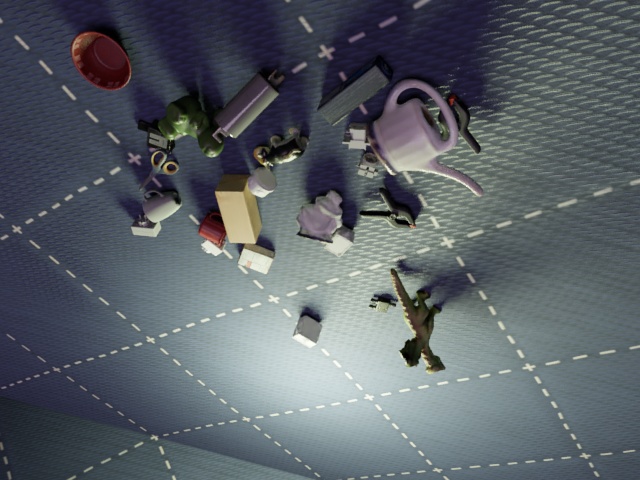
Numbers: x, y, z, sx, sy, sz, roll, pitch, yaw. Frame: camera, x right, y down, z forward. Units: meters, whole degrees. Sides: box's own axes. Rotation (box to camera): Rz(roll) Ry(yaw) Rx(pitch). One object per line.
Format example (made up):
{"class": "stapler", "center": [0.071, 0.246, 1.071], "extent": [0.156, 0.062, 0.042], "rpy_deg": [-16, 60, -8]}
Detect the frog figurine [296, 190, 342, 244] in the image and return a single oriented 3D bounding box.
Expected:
{"class": "frog figurine", "center": [0.005, -0.079, 1.567], "extent": [0.138, 0.123, 0.158], "rpy_deg": [19, 97, 8]}

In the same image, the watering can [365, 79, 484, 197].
{"class": "watering can", "center": [0.254, -0.231, 1.309], "extent": [0.222, 0.105, 0.346], "rpy_deg": [-24, 99, 33]}

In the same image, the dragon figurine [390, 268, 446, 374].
{"class": "dragon figurine", "center": [0.315, 0.305, 1.728], "extent": [0.121, 0.249, 0.404], "rpy_deg": [-20, 126, 34]}
